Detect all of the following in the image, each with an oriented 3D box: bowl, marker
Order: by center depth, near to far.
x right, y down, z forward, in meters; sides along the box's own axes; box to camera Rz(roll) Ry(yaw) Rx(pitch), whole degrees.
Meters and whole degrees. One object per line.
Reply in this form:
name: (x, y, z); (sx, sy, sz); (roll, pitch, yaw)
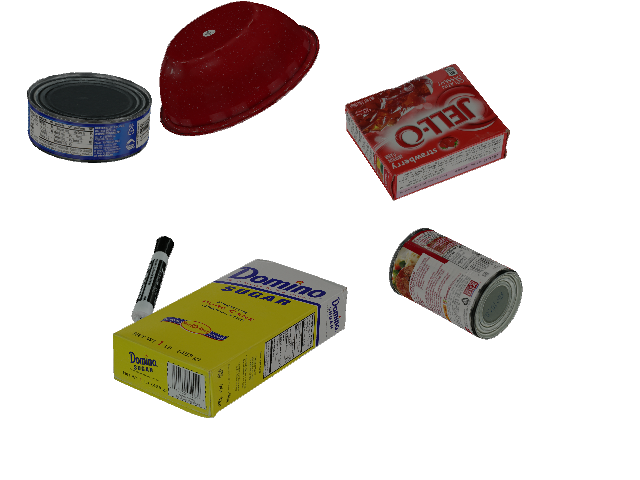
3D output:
bowl: (-0.085, -0.164, 0.951); (0.162, 0.055, 0.162); (-21, 35, 15)
marker: (-0.167, 0.037, 1.071); (0.020, 0.020, 0.121); (0, 39, 7)

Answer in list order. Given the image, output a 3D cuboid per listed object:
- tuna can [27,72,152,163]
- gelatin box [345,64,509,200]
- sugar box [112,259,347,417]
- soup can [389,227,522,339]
tuna can: (-0.163, -0.087, 0.752); (0.086, 0.034, 0.086); (6, 29, -4)
gelatin box: (0.071, -0.075, 0.722); (0.089, 0.073, 0.030); (-22, -36, -12)
sugar box: (-0.064, 0.068, 0.815); (0.093, 0.048, 0.175); (17, 29, 29)
soup can: (0.121, 0.038, 0.958); (0.068, 0.068, 0.102); (0, 21, -46)
